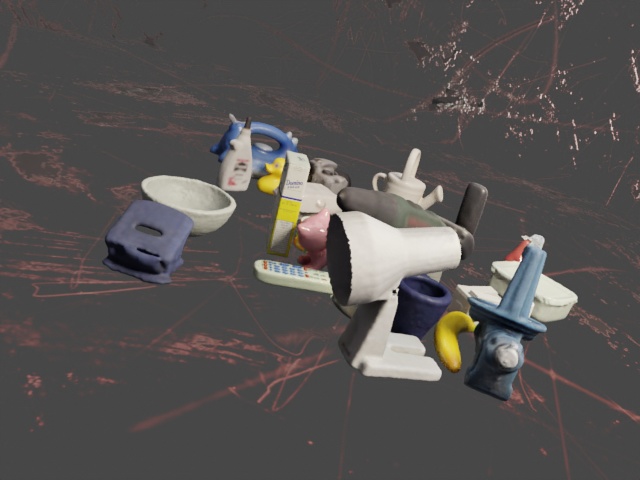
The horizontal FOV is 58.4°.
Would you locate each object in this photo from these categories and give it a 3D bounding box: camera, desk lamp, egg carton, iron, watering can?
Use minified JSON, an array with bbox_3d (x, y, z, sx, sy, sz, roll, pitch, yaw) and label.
[{"bbox_3d":[0.026,-0.146,1.439,0.137,0.101,0.142,-3,29,-43],"label":"camera"},{"bbox_3d":[0.090,0.071,0.776,0.204,0.213,0.117,10,22,-21],"label":"desk lamp"},{"bbox_3d":[-0.027,-0.084,1.282,0.151,0.069,0.107,3,25,-34],"label":"egg carton"},{"bbox_3d":[-0.140,-0.233,1.466,0.259,0.141,0.118,5,24,-30],"label":"iron"},{"bbox_3d":[0.219,-0.132,1.427,0.173,0.194,0.101,16,21,-5],"label":"watering can"}]

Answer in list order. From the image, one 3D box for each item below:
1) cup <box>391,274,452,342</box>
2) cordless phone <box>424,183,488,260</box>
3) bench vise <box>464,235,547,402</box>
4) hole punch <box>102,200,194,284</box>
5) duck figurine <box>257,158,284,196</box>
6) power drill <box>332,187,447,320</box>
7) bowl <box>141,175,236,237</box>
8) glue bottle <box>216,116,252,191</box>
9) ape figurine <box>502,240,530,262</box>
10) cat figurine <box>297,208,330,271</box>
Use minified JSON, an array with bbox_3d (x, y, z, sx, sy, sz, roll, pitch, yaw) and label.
[{"bbox_3d":[0.149,0.106,0.904,0.091,0.095,0.118,19,20,2],"label":"cup"},{"bbox_3d":[0.303,-0.057,1.320,0.147,0.185,0.094,29,23,28],"label":"cordless phone"},{"bbox_3d":[0.288,0.111,0.829,0.121,0.220,0.207,15,21,-8],"label":"bench vise"},{"bbox_3d":[-0.251,0.001,0.847,0.108,0.091,0.101,18,20,2],"label":"hole punch"},{"bbox_3d":[-0.094,-0.154,1.381,0.105,0.086,0.077,10,22,-21],"label":"duck figurine"},{"bbox_3d":[0.096,0.023,0.911,0.230,0.208,0.075,2,26,-36],"label":"power drill"},{"bbox_3d":[-0.238,-0.051,1.015,0.167,0.075,0.167,16,21,-6],"label":"bowl"},{"bbox_3d":[-0.180,-0.195,1.289,0.037,0.173,0.078,33,25,36],"label":"glue bottle"},{"bbox_3d":[0.468,0.045,1.329,0.076,0.092,0.078,23,21,13],"label":"ape figurine"},{"bbox_3d":[0.009,0.004,1.018,0.128,0.118,0.067,11,22,-19],"label":"cat figurine"}]
